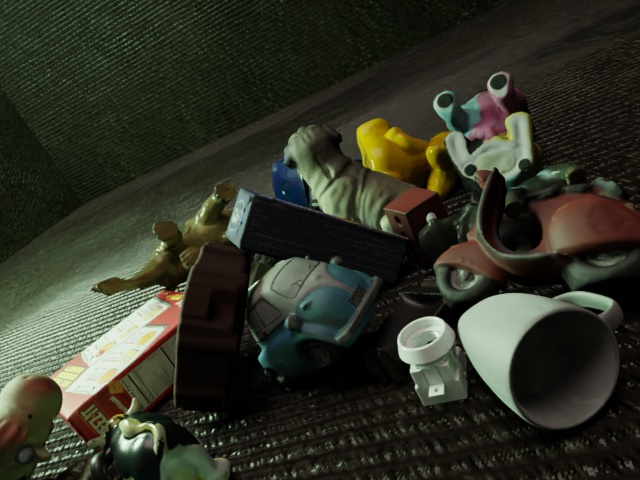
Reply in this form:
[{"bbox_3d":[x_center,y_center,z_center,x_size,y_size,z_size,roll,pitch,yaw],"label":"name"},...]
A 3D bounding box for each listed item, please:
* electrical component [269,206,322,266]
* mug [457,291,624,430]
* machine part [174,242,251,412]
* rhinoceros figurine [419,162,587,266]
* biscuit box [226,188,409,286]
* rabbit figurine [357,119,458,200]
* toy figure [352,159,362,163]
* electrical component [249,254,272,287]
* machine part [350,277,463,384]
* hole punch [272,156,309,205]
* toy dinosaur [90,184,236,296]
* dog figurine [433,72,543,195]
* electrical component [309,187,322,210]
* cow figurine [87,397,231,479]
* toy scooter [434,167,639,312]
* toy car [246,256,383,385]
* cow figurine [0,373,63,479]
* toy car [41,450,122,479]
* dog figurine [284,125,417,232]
[{"bbox_3d":[-0.035,-0.002,0.844,0.115,0.058,0.134,-37,22,-28],"label":"electrical component"},{"bbox_3d":[0.156,0.070,0.396,0.109,0.080,0.107,-39,13,-8],"label":"mug"},{"bbox_3d":[-0.110,0.092,0.572,0.056,0.179,0.179,8,22,-4],"label":"machine part"},{"bbox_3d":[0.199,-0.027,0.582,0.190,0.073,0.112,-26,22,5],"label":"rhinoceros figurine"},{"bbox_3d":[-0.001,-0.002,0.615,0.059,0.202,0.062,27,100,65],"label":"biscuit box"},{"bbox_3d":[0.157,-0.129,0.832,0.173,0.121,0.162,-12,21,-9],"label":"rabbit figurine"},{"bbox_3d":[0.059,-0.097,0.956,0.064,0.058,0.154,-62,5,30],"label":"toy figure"},{"bbox_3d":[-0.096,0.058,0.787,0.063,0.021,0.094,-19,49,63],"label":"electrical component"},{"bbox_3d":[0.093,0.080,0.515,0.139,0.039,0.084,-38,27,-29],"label":"machine part"},{"bbox_3d":[-0.037,-0.103,1.017,0.092,0.115,0.142,-47,26,-23],"label":"hole punch"},{"bbox_3d":[-0.189,-0.004,0.918,0.198,0.105,0.471,-37,-3,40],"label":"toy dinosaur"},{"bbox_3d":[0.255,-0.142,0.760,0.108,0.191,0.219,-21,-13,28],"label":"dog figurine"},{"bbox_3d":[0.010,-0.068,0.904,0.048,0.074,0.119,-6,10,-35],"label":"electrical component"},{"bbox_3d":[-0.163,0.190,0.491,0.167,0.098,0.068,-4,38,48],"label":"cow figurine"},{"bbox_3d":[0.189,-0.011,0.469,0.184,0.075,0.135,-9,61,26],"label":"toy scooter"},{"bbox_3d":[-0.020,0.070,0.540,0.161,0.103,0.109,-39,7,47],"label":"toy car"},{"bbox_3d":[-0.317,0.217,0.525,0.195,0.085,0.127,-61,16,5],"label":"cow figurine"},{"bbox_3d":[-0.244,0.267,0.480,0.089,0.053,0.202,-28,21,9],"label":"toy car"},{"bbox_3d":[0.059,-0.077,0.714,0.172,0.190,0.121,-19,22,19],"label":"dog figurine"}]
